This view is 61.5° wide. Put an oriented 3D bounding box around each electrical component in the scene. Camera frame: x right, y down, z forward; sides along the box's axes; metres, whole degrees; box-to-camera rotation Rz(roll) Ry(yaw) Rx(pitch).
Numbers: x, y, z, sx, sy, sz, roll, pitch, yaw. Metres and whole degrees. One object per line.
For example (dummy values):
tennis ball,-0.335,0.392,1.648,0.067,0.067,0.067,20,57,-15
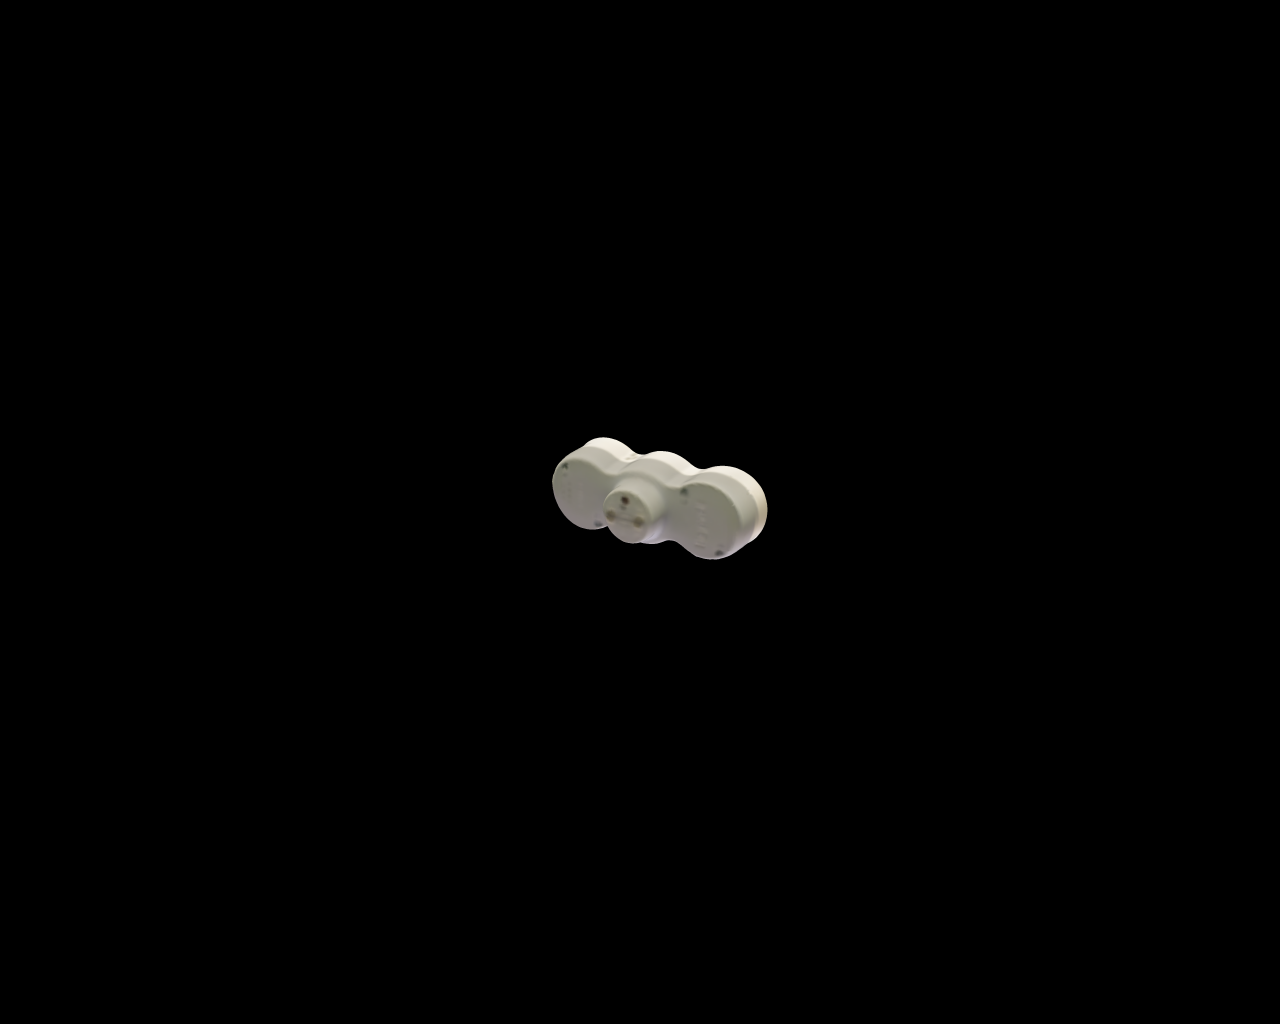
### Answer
electrical component,0.001,-0.003,0.650,0.138,0.052,0.074,14,27,29
